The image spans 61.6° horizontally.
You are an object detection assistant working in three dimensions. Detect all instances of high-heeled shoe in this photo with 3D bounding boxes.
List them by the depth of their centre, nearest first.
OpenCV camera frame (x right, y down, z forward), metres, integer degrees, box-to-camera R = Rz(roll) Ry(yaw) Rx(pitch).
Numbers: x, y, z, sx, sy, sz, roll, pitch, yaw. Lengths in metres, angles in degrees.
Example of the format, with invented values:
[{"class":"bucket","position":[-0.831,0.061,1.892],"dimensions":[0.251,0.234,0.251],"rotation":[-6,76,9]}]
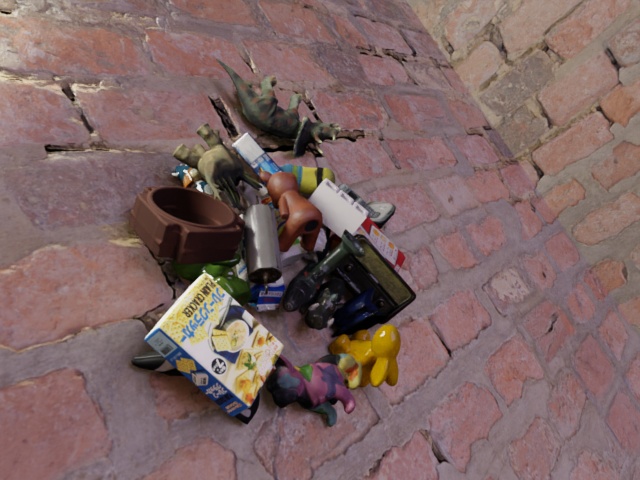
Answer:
[{"class":"high-heeled shoe","position":[-0.233,0.282,1.023],"dimensions":[0.249,0.086,0.145],"rotation":[5,84,-24]}]

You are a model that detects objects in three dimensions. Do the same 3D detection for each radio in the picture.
[{"class":"radio","position":[0.136,0.106,1.447],"dimensions":[0.229,0.131,0.073],"rotation":[48,1,-3]}]

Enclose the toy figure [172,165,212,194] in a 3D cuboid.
[{"class":"toy figure","position":[-0.289,-0.124,1.286],"dimensions":[0.154,0.058,0.064],"rotation":[52,4,4]}]

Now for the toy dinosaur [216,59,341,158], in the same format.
[{"class":"toy dinosaur","position":[-0.142,-0.372,1.590],"dimensions":[0.404,0.131,0.192],"rotation":[21,46,-24]}]

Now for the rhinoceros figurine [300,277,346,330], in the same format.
[{"class":"rhinoceros figurine","position":[0.015,0.159,1.310],"dimensions":[0.073,0.112,0.190],"rotation":[50,30,-5]}]

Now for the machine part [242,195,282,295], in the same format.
[{"class":"machine part","position":[-0.130,0.008,1.196],"dimensions":[0.079,0.079,0.243],"rotation":[15,52,-37]}]

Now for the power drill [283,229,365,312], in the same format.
[{"class":"power drill","position":[0.010,0.074,1.277],"dimensions":[0.086,0.207,0.232],"rotation":[42,13,-1]}]

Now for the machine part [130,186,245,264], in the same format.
[{"class":"machine part","position":[-0.277,-0.037,1.135],"dimensions":[0.201,0.087,0.201],"rotation":[-5,35,-45]}]

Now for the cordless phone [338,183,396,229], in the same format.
[{"class":"cordless phone","position":[0.137,-0.114,1.677],"dimensions":[0.184,0.088,0.146],"rotation":[46,39,1]}]

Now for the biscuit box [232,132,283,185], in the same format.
[{"class":"biscuit box","position":[-0.147,-0.192,1.435],"dimensions":[0.203,0.059,0.062],"rotation":[49,-1,10]}]

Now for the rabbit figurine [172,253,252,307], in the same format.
[{"class":"rabbit figurine","position":[-0.228,0.075,1.140],"dimensions":[0.170,0.121,0.159],"rotation":[42,33,12]}]

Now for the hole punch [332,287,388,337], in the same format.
[{"class":"hole punch","position":[0.094,0.181,1.360],"dimensions":[0.115,0.142,0.092],"rotation":[7,56,-58]}]

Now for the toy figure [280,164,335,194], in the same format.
[{"class":"toy figure","position":[-0.047,-0.167,1.495],"dimensions":[0.180,0.089,0.082],"rotation":[10,80,-10]}]

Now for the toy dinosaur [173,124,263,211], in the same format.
[{"class":"toy dinosaur","position":[-0.227,-0.165,1.236],"dimensions":[0.198,0.105,0.471],"rotation":[44,11,-8]}]

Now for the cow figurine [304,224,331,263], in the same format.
[{"class":"cow figurine","position":[-0.001,-0.006,1.460],"dimensions":[0.098,0.068,0.167],"rotation":[42,39,-11]}]

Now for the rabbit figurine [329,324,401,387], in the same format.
[{"class":"rabbit figurine","position":[0.124,0.271,1.279],"dimensions":[0.122,0.173,0.162],"rotation":[14,47,-43]}]

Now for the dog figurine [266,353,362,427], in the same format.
[{"class":"dog figurine","position":[-0.024,0.295,1.169],"dimensions":[0.219,0.108,0.191],"rotation":[34,42,-16]}]

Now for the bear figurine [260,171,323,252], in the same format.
[{"class":"bear figurine","position":[-0.081,-0.078,1.327],"dimensions":[0.120,0.131,0.196],"rotation":[-3,40,-43]}]
